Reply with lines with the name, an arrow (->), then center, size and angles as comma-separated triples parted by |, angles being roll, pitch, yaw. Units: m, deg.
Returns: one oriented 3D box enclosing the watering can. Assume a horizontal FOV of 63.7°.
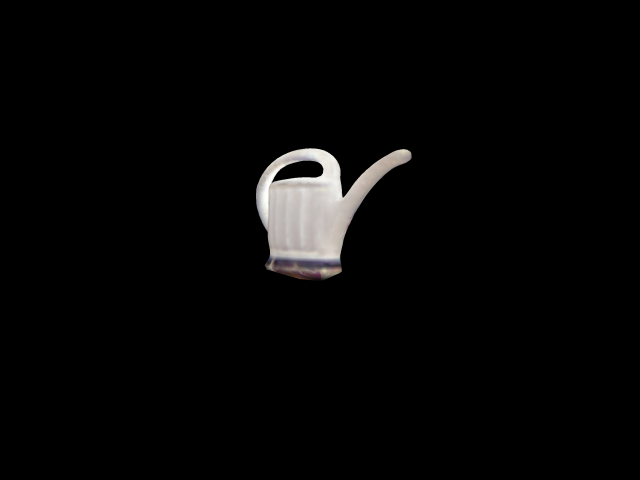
watering can -> 0.003, -0.043, 0.850 | 0.104, 0.224, 0.347 | 0, 2, -43
